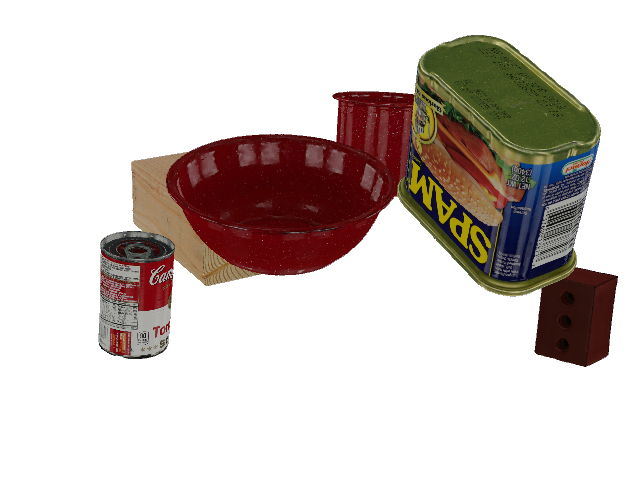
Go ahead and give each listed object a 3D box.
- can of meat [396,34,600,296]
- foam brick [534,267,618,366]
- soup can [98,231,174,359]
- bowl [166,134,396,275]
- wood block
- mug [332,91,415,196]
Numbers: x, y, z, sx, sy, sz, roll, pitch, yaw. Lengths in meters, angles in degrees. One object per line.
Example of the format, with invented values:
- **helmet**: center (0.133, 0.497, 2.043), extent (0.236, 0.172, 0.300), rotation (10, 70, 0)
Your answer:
- **can of meat**: center (0.084, -0.038, 0.516), extent (0.057, 0.084, 0.102), rotation (-19, 47, -22)
- **foam brick**: center (0.232, 0.068, 0.967), extent (0.053, 0.078, 0.051), rotation (13, 18, 36)
- **soup can**: center (-0.172, 0.051, 0.992), extent (0.068, 0.102, 0.068), rotation (6, 21, -2)
- **bowl**: center (-0.028, -0.021, 0.759), extent (0.162, 0.055, 0.162), rotation (2, 28, -1)
- **wood block**: center (-0.145, -0.031, 1.282), extent (0.090, 0.090, 0.206), rotation (-12, 27, -30)
- **mug**: center (0.067, -0.085, 0.939), extent (0.117, 0.081, 0.093), rotation (1, 14, -9)
